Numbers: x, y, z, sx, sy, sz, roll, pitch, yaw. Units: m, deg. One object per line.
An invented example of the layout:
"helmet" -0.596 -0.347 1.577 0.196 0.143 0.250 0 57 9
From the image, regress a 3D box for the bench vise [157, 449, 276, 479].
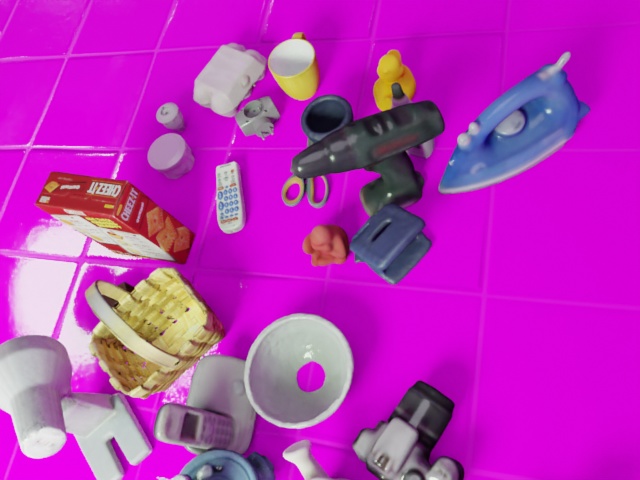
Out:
"bench vise" -0.161 0.367 0.739 0.121 0.220 0.207 21 75 25

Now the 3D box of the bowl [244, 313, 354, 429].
"bowl" -0.023 0.198 0.852 0.167 0.075 0.167 -7 65 15

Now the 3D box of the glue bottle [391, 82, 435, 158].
"glue bottle" 0.137 -0.195 0.918 0.078 0.173 0.037 22 75 25

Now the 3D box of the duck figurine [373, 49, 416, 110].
"duck figurine" 0.126 -0.285 1.011 0.077 0.086 0.104 6 69 20

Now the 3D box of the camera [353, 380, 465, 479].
"camera" 0.132 0.266 0.757 0.142 0.101 0.137 30 79 27

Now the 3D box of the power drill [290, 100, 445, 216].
"power drill" 0.086 -0.115 0.879 0.229 0.209 0.075 -29 61 4

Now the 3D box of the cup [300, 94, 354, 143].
"cup" 0.023 -0.179 0.993 0.091 0.095 0.117 -11 64 13

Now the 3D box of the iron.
"iron" 0.283 -0.177 0.880 0.258 0.142 0.118 -36 61 0

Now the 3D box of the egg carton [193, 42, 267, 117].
"egg carton" -0.177 -0.318 1.134 0.107 0.069 0.150 28 78 26

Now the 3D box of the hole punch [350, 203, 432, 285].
"hole punch" 0.104 0.000 0.889 0.109 0.091 0.100 -47 62 -6

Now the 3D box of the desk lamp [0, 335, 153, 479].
"desk lamp" -0.383 0.258 0.864 0.118 0.214 0.202 -43 61 -3

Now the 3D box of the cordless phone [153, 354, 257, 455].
"cordless phone" -0.163 0.232 0.820 0.094 0.185 0.147 -3 66 17

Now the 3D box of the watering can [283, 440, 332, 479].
"watering can" -0.002 0.343 0.713 0.101 0.194 0.172 -44 61 -4

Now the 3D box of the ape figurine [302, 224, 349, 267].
"ape figurine" 0.008 0.003 0.918 0.077 0.092 0.076 35 81 28
